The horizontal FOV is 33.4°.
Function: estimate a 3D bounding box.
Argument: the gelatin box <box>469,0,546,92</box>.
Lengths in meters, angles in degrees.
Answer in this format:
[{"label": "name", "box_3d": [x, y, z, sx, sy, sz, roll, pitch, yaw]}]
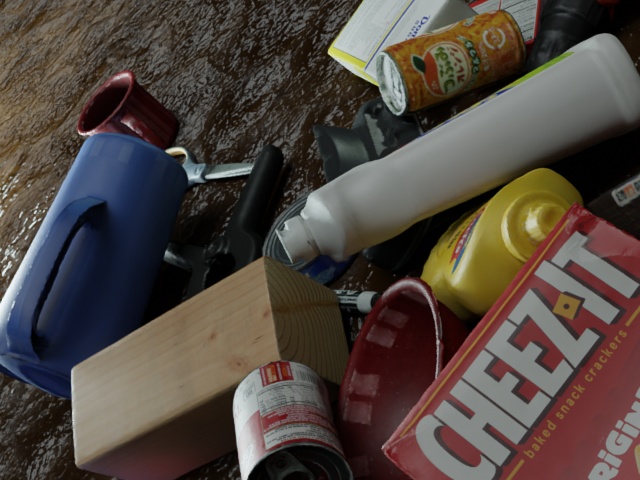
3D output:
[{"label": "gelatin box", "box_3d": [0.157, -0.172, 0.889, 0.073, 0.030, 0.089, -18, 44, 36]}]

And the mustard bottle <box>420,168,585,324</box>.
[{"label": "mustard bottle", "box_3d": [0.114, 0.003, 0.651, 0.096, 0.058, 0.192, -49, -1, -9]}]

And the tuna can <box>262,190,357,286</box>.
[{"label": "tuna can", "box_3d": [-0.006, 0.001, 0.898, 0.086, 0.033, 0.086, -30, 38, 26]}]

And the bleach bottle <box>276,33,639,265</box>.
[{"label": "bleach bottle", "box_3d": [0.088, -0.051, 0.720, 0.251, 0.068, 0.102, -27, 1, -3]}]

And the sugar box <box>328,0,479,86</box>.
[{"label": "sugar box", "box_3d": [0.072, -0.180, 0.953, 0.093, 0.048, 0.176, -54, 26, 6]}]

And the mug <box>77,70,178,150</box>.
[{"label": "mug", "box_3d": [-0.214, -0.132, 1.228, 0.093, 0.081, 0.117, -53, 33, -6]}]

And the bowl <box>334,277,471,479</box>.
[{"label": "bowl", "box_3d": [0.061, 0.107, 0.662, 0.162, 0.055, 0.162, -164, 90, -74]}]

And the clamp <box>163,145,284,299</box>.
[{"label": "clamp", "box_3d": [-0.079, 0.008, 0.971, 0.165, 0.036, 0.210, -45, 32, 13]}]

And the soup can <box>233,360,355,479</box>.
[{"label": "soup can", "box_3d": [-0.019, 0.130, 0.684, 0.068, 0.068, 0.102, -42, 24, 10]}]

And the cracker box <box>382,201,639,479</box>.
[{"label": "cracker box", "box_3d": [0.161, 0.105, 0.499, 0.214, 0.072, 0.164, 36, 86, 31]}]

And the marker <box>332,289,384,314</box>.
[{"label": "marker", "box_3d": [0.022, 0.048, 0.832, 0.121, 0.020, 0.020, -1, 56, 49]}]

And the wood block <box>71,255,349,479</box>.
[{"label": "wood block", "box_3d": [-0.087, 0.106, 0.818, 0.206, 0.090, 0.090, -30, 52, 26]}]

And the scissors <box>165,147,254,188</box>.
[{"label": "scissors", "box_3d": [-0.137, -0.056, 1.123, 0.096, 0.016, 0.202, -56, 34, -8]}]

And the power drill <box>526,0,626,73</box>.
[{"label": "power drill", "box_3d": [0.237, -0.200, 0.768, 0.188, 0.057, 0.184, -13, 48, 60]}]

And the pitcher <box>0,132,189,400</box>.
[{"label": "pitcher", "box_3d": [-0.213, 0.022, 0.988, 0.149, 0.144, 0.242, -8, 57, 52]}]
